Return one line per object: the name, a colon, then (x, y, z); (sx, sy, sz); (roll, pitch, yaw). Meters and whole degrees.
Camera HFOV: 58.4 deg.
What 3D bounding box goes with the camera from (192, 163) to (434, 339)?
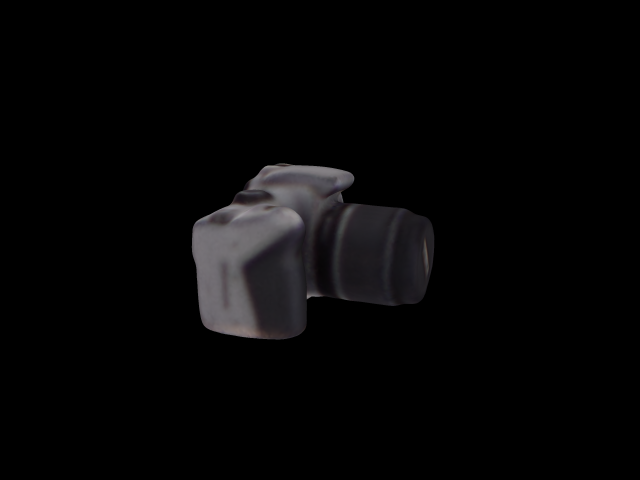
camera: (0.004, 0.001, 0.400); (0.136, 0.101, 0.143); (6, 15, 23)
